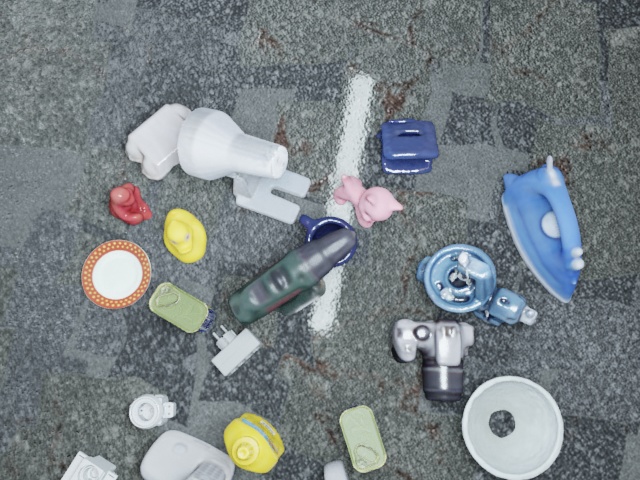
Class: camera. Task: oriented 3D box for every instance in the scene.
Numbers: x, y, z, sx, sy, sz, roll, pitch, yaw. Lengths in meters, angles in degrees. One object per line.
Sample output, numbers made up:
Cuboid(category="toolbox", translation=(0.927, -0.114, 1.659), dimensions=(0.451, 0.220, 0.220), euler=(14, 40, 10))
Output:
Cuboid(category="camera", translation=(0.196, 0.207, 0.989), dimensions=(0.143, 0.101, 0.137), euler=(1, 78, 1))

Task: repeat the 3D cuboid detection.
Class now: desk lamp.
Cuboid(category="desk lamp", translation=(-0.127, -0.132, 1.009), dimensions=(0.203, 0.213, 0.118), euler=(20, 79, 5))

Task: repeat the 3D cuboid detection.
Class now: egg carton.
Cuboid(category="egg carton", translation=(-0.294, -0.190, 1.098), dimensions=(0.150, 0.069, 0.107), euler=(-44, 80, -8))

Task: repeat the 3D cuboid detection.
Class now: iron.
Cuboid(category="iron", translation=(0.419, -0.020, 1.014), dimensions=(0.118, 0.141, 0.258), euler=(-15, 78, -2))

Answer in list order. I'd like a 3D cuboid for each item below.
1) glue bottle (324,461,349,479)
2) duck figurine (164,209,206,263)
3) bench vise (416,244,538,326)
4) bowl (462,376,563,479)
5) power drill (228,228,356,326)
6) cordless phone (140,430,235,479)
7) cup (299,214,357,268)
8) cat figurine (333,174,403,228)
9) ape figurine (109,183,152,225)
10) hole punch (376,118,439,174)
Cuboid(category="glue bottle", translation=(0.031, 0.403, 0.912), dimensions=(0.037, 0.173, 0.078), euler=(-18, 78, -3))
Cuboid(category="duck figurine", translation=(-0.255, -0.013, 1.051), dimensions=(0.077, 0.086, 0.104), euler=(-22, 78, -4))
Cuboid(category="bench vise", translation=(0.273, 0.068, 0.957), dimensions=(0.207, 0.220, 0.121), euler=(11, 78, 3))
Cuboid(category="bowl", translation=(0.319, 0.316, 0.977), dimensions=(0.167, 0.075, 0.167), euler=(0, 78, 1))
Cuboid(category="power drill", translation=(-0.041, 0.067, 0.968), dimensions=(0.230, 0.208, 0.075), euler=(-33, 79, -6))
Cuboid(category="cordless phone", translation=(-0.222, 0.378, 0.915), dimensions=(0.147, 0.185, 0.094), euler=(22, 79, 6))
Cuboid(category="cup", translation=(0.010, 0.004, 1.039), dimensions=(0.117, 0.095, 0.092), euler=(40, 81, 9))
Cuboid(category="cat figurine", translation=(0.085, -0.075, 1.043), dimensions=(0.127, 0.118, 0.067), euler=(41, 82, 9))
Cuboid(category="ape figurine", translation=(-0.360, -0.071, 1.062), dimensions=(0.076, 0.092, 0.078), euler=(4, 78, 2))
Cuboid(category="hole punch", translation=(0.164, -0.184, 1.079), dimensions=(0.108, 0.091, 0.101), euler=(-2, 78, 1))
